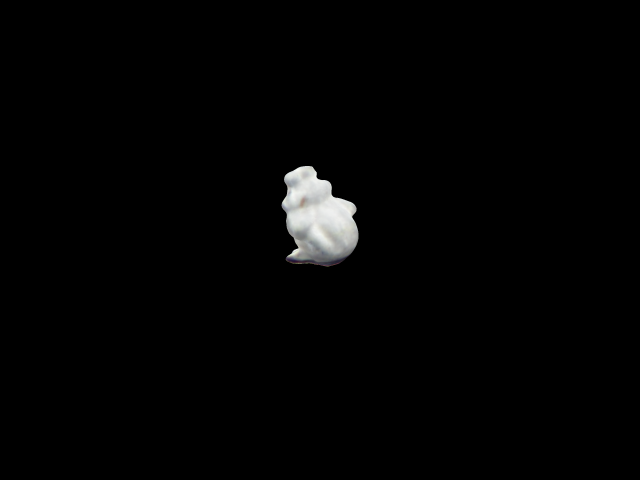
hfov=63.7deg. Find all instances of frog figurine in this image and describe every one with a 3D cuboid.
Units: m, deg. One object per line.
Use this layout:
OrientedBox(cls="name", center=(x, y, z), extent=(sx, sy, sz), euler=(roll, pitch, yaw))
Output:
OrientedBox(cls="frog figurine", center=(0.003, -0.043, 0.850), extent=(0.138, 0.157, 0.124), euler=(-15, 25, -33))
